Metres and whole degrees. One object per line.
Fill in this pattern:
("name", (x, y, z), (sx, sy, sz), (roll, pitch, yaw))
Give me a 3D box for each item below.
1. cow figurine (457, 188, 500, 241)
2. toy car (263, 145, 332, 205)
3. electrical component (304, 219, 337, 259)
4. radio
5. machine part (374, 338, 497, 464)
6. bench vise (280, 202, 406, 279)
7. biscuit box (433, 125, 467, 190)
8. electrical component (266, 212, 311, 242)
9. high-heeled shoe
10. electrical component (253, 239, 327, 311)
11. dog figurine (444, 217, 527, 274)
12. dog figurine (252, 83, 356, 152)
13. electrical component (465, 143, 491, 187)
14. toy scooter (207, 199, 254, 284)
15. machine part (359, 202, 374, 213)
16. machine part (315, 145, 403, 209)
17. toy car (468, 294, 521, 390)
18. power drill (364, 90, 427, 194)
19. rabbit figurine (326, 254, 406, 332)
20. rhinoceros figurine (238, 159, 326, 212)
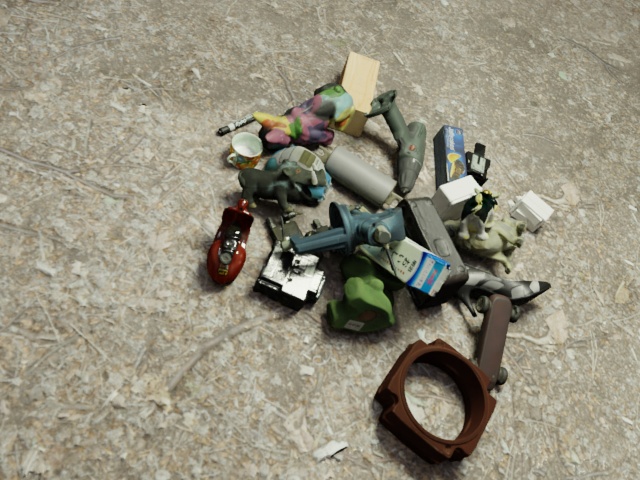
("cow figurine", (0.362, -0.074, 1.213), (0.068, 0.098, 0.167), (10, 35, 25))
("toy car", (-0.047, -0.157, 1.227), (0.162, 0.103, 0.109), (27, 56, 1))
("electrical component", (-0.002, -0.004, 1.196), (0.063, 0.021, 0.094), (-19, 68, -27))
("radio", (0.230, 0.024, 1.191), (0.073, 0.131, 0.230), (-10, 64, -26))
("machine part", (0.226, 0.309, 1.046), (0.201, 0.087, 0.201), (38, 56, 8))
("bench vise", (0.042, -0.009, 1.081), (0.241, 0.128, 0.224), (-13, 25, -11))
("biscuit box", (0.342, -0.208, 1.411), (0.059, 0.062, 0.203), (13, 57, -12))
("electrical component", (-0.065, -0.017, 1.169), (0.078, 0.045, 0.102), (-12, 65, -26))
("high-heeled shoe", (0.401, 0.090, 1.236), (0.249, 0.086, 0.145), (-14, 66, -19))
("electrical component", (-0.056, 0.077, 1.109), (0.134, 0.058, 0.115), (25, 57, -3))
("dog figurine", (0.386, -0.018, 1.300), (0.191, 0.121, 0.172), (21, 20, 14))
("dog figurine", (-0.046, -0.284, 1.264), (0.219, 0.191, 0.108), (-14, 68, -41))
("electrical component", (0.414, -0.204, 1.441), (0.075, 0.047, 0.119), (19, 56, -7))
("toy scooter", (-0.174, -0.008, 1.074), (0.075, 0.135, 0.184), (17, 58, -10))
("machine part", (0.086, -0.028, 1.233), (0.084, 0.039, 0.139), (41, 54, -1))
("machine part", (0.095, -0.151, 1.284), (0.243, 0.079, 0.079), (33, 55, 4))
("toy car", (0.365, 0.216, 1.148), (0.089, 0.053, 0.202), (15, 82, -11))
("power drill", (0.197, -0.254, 1.335), (0.207, 0.086, 0.232), (48, 45, -23))
("rabbit figurine", (0.098, 0.095, 1.119), (0.159, 0.121, 0.170), (11, 42, -17))
("rhinoceros figurine", (-0.081, -0.123, 1.163), (0.190, 0.112, 0.073), (0, 25, 6))
